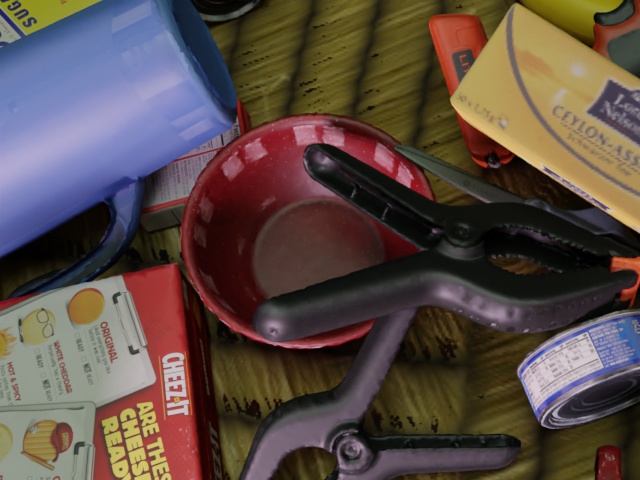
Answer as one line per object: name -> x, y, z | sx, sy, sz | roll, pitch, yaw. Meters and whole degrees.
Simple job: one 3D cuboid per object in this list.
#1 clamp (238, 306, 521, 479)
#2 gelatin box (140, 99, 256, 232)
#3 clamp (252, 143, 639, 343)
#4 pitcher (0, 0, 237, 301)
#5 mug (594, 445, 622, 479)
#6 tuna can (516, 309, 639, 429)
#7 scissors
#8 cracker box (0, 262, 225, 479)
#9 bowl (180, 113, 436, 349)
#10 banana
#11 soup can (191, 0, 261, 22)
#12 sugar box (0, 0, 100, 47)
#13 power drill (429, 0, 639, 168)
clamp -> 0.018, 0.105, 0.619 | 0.171, 0.039, 0.120 | -24, 90, 0
gelatin box -> -0.088, -0.052, 0.749 | 0.089, 0.030, 0.073 | -15, 60, 6
clamp -> 0.073, 0.002, 0.605 | 0.210, 0.036, 0.164 | 4, 40, 0
pitcher -> -0.177, -0.062, 0.703 | 0.243, 0.149, 0.145 | -25, 42, 10
mug -> 0.150, 0.165, 0.556 | 0.093, 0.081, 0.117 | 5, 65, 15
tuna can -> 0.156, 0.074, 0.598 | 0.086, 0.086, 0.034 | -20, 63, 2
scissors -> 0.151, -0.024, 0.662 | 0.202, 0.016, 0.096 | 41, 70, 11
cracker box -> -0.172, 0.120, 0.660 | 0.214, 0.072, 0.164 | -12, 64, 6
bowl -> -0.004, 0.001, 0.684 | 0.162, 0.055, 0.162 | -3, 65, 6
banana -> 0.223, -0.153, 0.724 | 0.198, 0.037, 0.069 | 6, 56, 16
soup can -> -0.086, -0.226, 0.813 | 0.068, 0.068, 0.102 | -23, 61, 1
sugar box -> -0.208, -0.183, 0.832 | 0.176, 0.048, 0.093 | -29, 61, -4
power drill -> 0.169, -0.135, 0.679 | 0.188, 0.057, 0.184 | -16, 85, 15
